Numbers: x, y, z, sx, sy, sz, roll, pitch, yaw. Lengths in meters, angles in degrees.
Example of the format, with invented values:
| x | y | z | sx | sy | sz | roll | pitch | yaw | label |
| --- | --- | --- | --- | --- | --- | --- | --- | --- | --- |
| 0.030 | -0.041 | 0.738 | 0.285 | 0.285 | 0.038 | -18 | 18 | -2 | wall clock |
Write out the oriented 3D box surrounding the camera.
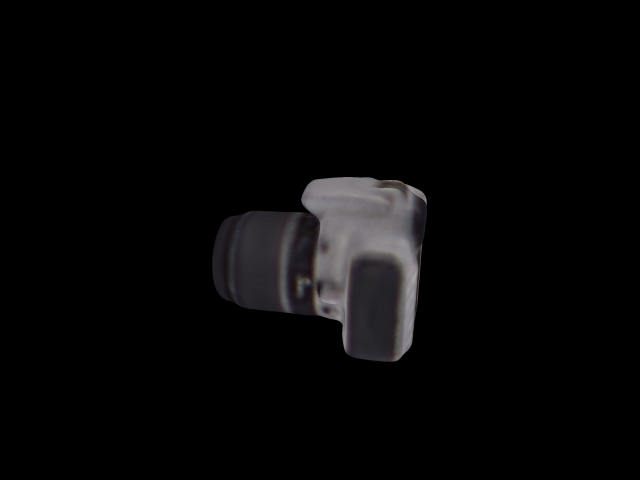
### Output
| x | y | z | sx | sy | sz | roll | pitch | yaw | label |
| --- | --- | --- | --- | --- | --- | --- | --- | --- | --- |
| 0.004 | 0.001 | 0.400 | 0.136 | 0.101 | 0.143 | 4 | 24 | 10 | camera |
